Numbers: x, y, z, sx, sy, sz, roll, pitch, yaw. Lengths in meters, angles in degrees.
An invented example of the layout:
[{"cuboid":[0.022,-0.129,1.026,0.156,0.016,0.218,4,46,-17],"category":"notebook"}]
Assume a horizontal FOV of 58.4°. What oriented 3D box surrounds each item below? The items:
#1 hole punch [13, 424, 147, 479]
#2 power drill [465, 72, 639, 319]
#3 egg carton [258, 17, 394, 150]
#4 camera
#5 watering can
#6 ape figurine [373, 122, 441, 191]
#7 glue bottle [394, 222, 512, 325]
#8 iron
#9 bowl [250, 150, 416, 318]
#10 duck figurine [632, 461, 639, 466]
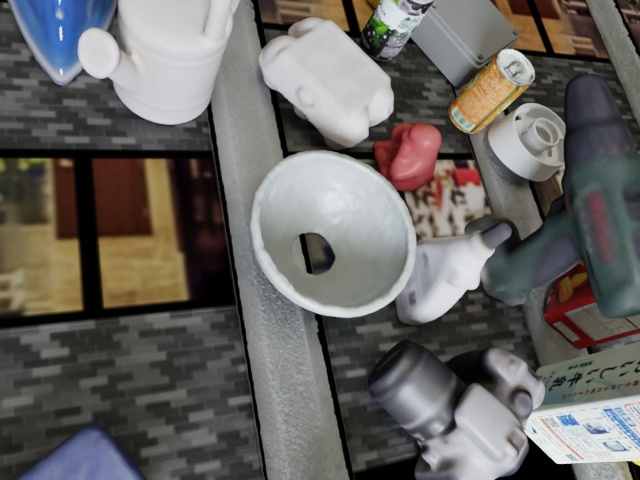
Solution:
[{"cuboid":[-0.163,0.197,0.394,0.101,0.091,0.108,-36,85,-31],"category":"hole punch"},{"cuboid":[0.245,-0.022,0.591,0.076,0.208,0.229,-8,71,-25],"category":"power drill"},{"cuboid":[0.008,-0.175,0.638,0.150,0.069,0.107,44,59,0],"category":"egg carton"},{"cuboid":[0.125,0.145,0.531,0.137,0.100,0.143,44,59,0],"category":"camera"},{"cuboid":[-0.133,-0.192,0.514,0.101,0.193,0.173,25,61,-11],"category":"watering can"},{"cuboid":[0.101,-0.097,0.631,0.076,0.092,0.078,39,59,-3],"category":"ape figurine"},{"cuboid":[0.123,0.024,0.540,0.037,0.173,0.078,6,66,-20],"category":"glue bottle"},{"cuboid":[-0.244,-0.295,0.543,0.119,0.141,0.258,-1,68,-23],"category":"iron"},{"cuboid":[0.005,0.002,0.558,0.168,0.074,0.167,9,65,-19],"category":"bowl"},{"cuboid":[0.374,0.202,0.620,0.078,0.086,0.104,-39,86,-31],"category":"duck figurine"}]
